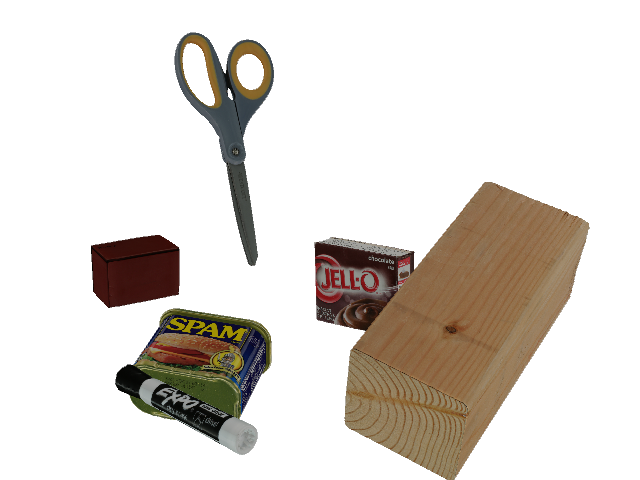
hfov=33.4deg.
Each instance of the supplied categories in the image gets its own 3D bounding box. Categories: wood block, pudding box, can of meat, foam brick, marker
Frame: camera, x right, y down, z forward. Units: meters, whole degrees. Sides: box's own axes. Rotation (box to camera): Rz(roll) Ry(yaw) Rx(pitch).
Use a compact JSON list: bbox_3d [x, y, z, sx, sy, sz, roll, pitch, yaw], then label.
[{"bbox_3d":[0.110,0.059,0.785,0.091,0.090,0.205,25,48,22],"label":"wood block"},{"bbox_3d":[0.047,0.049,1.154,0.114,0.090,0.039,9,18,35],"label":"pudding box"},{"bbox_3d":[-0.101,0.107,0.894,0.102,0.057,0.083,8,31,12],"label":"can of meat"},{"bbox_3d":[-0.188,0.030,1.084,0.078,0.051,0.053,-10,21,-27],"label":"foam brick"},{"bbox_3d":[-0.088,0.104,0.671,0.121,0.020,0.020,18,12,40],"label":"marker"}]

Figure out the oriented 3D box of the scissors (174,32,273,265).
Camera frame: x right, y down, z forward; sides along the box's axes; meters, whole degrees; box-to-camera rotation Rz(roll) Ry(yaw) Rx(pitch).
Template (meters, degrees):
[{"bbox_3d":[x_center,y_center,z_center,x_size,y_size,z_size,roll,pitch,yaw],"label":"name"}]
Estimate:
[{"bbox_3d":[-0.060,-0.087,0.910,0.096,0.202,0.016,-24,0,-27],"label":"scissors"}]
